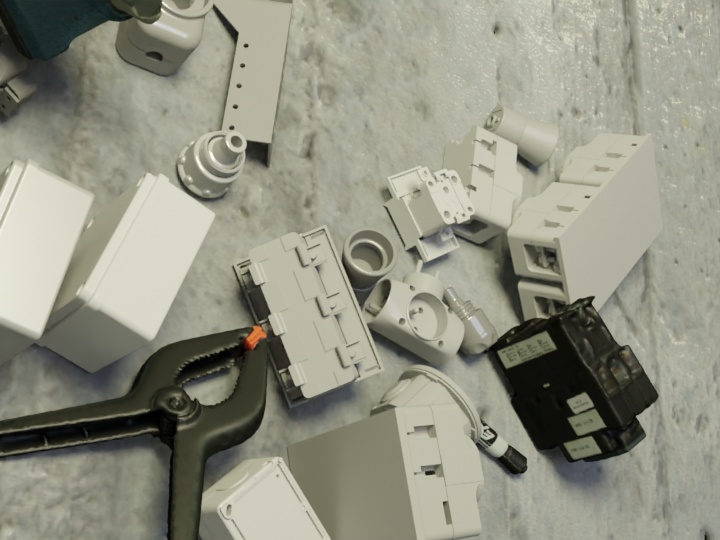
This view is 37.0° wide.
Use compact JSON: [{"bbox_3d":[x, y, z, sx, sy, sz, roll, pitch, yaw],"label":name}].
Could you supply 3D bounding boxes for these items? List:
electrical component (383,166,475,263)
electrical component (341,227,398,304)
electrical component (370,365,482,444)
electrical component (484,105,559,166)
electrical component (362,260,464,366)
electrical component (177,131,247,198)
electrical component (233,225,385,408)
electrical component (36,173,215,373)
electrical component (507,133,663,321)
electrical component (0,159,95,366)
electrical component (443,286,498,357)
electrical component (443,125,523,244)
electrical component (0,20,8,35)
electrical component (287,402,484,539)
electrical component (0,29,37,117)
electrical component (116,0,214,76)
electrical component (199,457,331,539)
[{"bbox_3d":[0.061,-0.053,0.930,0.042,0.064,0.081,-24,87,-37],"label":"electrical component"},{"bbox_3d":[0.000,0.000,0.867,0.044,0.065,0.044,8,60,-14],"label":"electrical component"},{"bbox_3d":[0.052,0.119,0.848,0.051,0.080,0.080,-39,96,-32],"label":"electrical component"},{"bbox_3d":[0.153,-0.132,1.037,0.065,0.044,0.044,21,62,-21],"label":"electrical component"},{"bbox_3d":[0.049,0.029,0.902,0.077,0.044,0.079,31,58,-21],"label":"electrical component"},{"bbox_3d":[-0.109,-0.087,0.829,0.048,0.062,0.048,13,65,-30],"label":"electrical component"},{"bbox_3d":[-0.041,0.035,0.819,0.079,0.063,0.121,-22,84,3],"label":"electrical component"},{"bbox_3d":[-0.162,0.004,0.730,0.056,0.109,0.108,35,56,-21],"label":"electrical component"},{"bbox_3d":[0.209,-0.038,0.996,0.186,0.060,0.105,-43,130,-37],"label":"electrical component"},{"bbox_3d":[-0.228,0.000,0.687,0.056,0.109,0.108,28,59,-26],"label":"electrical component"},{"bbox_3d":[0.091,0.043,0.932,0.035,0.035,0.061,-32,89,-38],"label":"electrical component"},{"bbox_3d":[0.110,-0.076,0.980,0.056,0.050,0.089,22,61,-25],"label":"electrical component"},{"bbox_3d":[-0.249,-0.186,0.791,0.061,0.035,0.035,-5,75,-33],"label":"electrical component"},{"bbox_3d":[0.016,0.153,0.765,0.062,0.150,0.089,0,72,-33],"label":"electrical component"},{"bbox_3d":[-0.273,-0.137,0.742,0.078,0.058,0.057,49,50,-9],"label":"electrical component"},{"bbox_3d":[-0.152,-0.211,0.850,0.054,0.059,0.095,19,63,-27],"label":"electrical component"},{"bbox_3d":[-0.069,0.187,0.755,0.062,0.061,0.096,-37,101,-36],"label":"electrical component"}]
